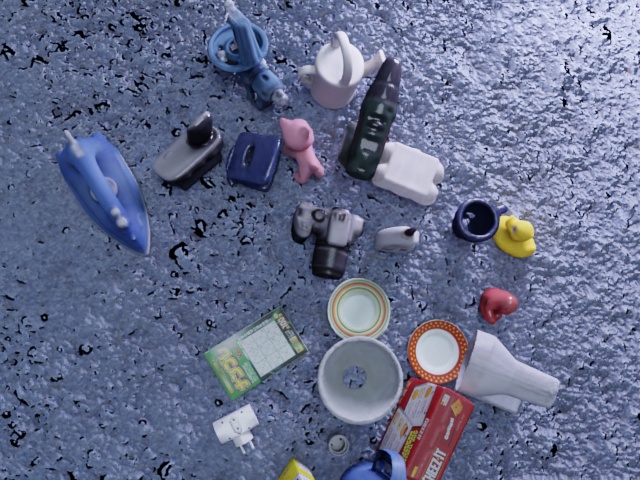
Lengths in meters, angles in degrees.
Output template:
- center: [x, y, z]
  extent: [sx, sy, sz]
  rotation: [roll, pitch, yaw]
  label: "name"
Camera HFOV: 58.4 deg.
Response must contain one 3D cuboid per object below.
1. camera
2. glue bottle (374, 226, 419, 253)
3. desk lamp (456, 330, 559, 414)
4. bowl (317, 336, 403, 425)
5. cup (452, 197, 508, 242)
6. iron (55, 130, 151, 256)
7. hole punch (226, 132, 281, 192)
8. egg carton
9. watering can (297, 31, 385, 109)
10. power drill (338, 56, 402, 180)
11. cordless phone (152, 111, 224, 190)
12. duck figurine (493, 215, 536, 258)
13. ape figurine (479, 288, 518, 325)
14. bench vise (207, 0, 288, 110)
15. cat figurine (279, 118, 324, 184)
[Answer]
- center: [0.010, 0.004, 1.141]
  extent: [0.143, 0.100, 0.137]
  rotation: [12, 80, -6]
  label: "camera"
- center: [0.161, -0.005, 1.126]
  extent: [0.078, 0.173, 0.037]
  rotation: [8, 80, -6]
  label: "glue bottle"
- center: [0.341, 0.258, 1.091]
  extent: [0.203, 0.213, 0.118]
  rotation: [23, 79, -4]
  label: "desk lamp"
- center: [0.073, 0.272, 1.123]
  extent: [0.167, 0.074, 0.167]
  rotation: [1, 81, -8]
  label: "bowl"
- center: [0.324, -0.040, 1.194]
  extent: [0.118, 0.095, 0.092]
  rotation: [-23, 85, -10]
  label: "cup"
- center: [-0.401, -0.088, 1.077]
  extent: [0.119, 0.141, 0.258]
  rotation: [-32, 87, -11]
  label: "iron"
- center: [-0.134, -0.159, 1.150]
  extent: [0.101, 0.091, 0.109]
  rotation: [17, 80, -5]
  label: "hole punch"
- center: [0.184, -0.140, 1.202]
  extent: [0.150, 0.069, 0.107]
  rotation: [21, 79, -4]
  label: "egg carton"
- center: [0.045, -0.350, 1.151]
  extent: [0.173, 0.194, 0.101]
  rotation: [-31, 87, -11]
  label: "watering can"
- center: [0.096, -0.219, 1.131]
  extent: [0.075, 0.208, 0.230]
  rotation: [15, 80, -5]
  label: "power drill"
- center: [-0.255, -0.179, 1.089]
  extent: [0.094, 0.185, 0.148]
  rotation: [42, 79, 0]
  label: "cordless phone"
- center: [0.420, -0.011, 1.207]
  extent: [0.077, 0.086, 0.104]
  rotation: [-43, 89, -11]
  label: "duck figurine"
- center: [0.373, 0.133, 1.176]
  extent: [0.078, 0.092, 0.076]
  rotation: [-15, 84, -10]
  label: "ape figurine"
- center: [-0.129, -0.365, 1.116]
  extent: [0.207, 0.219, 0.121]
  rotation: [32, 79, -2]
  label: "bench vise"
- center: [-0.035, -0.188, 1.155]
  extent: [0.067, 0.117, 0.128]
  rotation: [-25, 86, -10]
  label: "cat figurine"
